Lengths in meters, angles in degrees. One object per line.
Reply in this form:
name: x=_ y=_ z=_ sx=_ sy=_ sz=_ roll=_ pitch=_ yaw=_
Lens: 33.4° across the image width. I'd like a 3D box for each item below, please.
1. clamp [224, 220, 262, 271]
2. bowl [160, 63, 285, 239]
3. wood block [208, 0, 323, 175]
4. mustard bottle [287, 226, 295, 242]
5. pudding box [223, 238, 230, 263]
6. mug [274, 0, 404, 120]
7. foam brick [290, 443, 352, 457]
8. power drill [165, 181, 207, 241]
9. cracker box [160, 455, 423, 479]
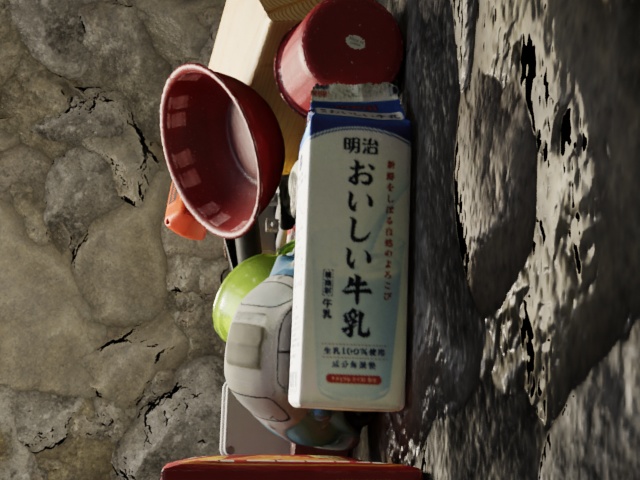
clamp: x=-0.069 y=0.071 z=1.121 sx=0.165 sy=0.036 sz=0.210 roll=158 pitch=102 yaw=-81
bowl: x=-0.080 y=-0.085 z=0.963 sx=0.162 sy=0.055 sz=0.162 roll=29 pitch=129 yaw=43
wood block: x=-0.048 y=-0.161 z=1.024 sx=0.090 sy=0.090 sz=0.206 roll=65 pitch=148 yaw=31
mustard bottle: x=-0.008 y=0.001 z=1.077 sx=0.096 sy=0.058 sz=0.192 roll=-139 pitch=53 yaw=-79
pudding box: x=-0.057 y=-0.016 z=1.254 sx=0.090 sy=0.113 sz=0.039 roll=-96 pitch=4 yaw=-50
mug: x=0.019 y=-0.129 z=0.827 sx=0.081 sy=0.093 sz=0.117 roll=159 pitch=99 yaw=-77
foam brick: x=0.000 y=0.182 z=0.959 sx=0.053 sy=0.051 sz=0.078 roll=-116 pitch=29 yaw=-77
power drill: x=-0.111 y=-0.083 z=1.211 sx=0.188 sy=0.057 sz=0.184 roll=-48 pitch=24 yaw=40
cracker box: x=-0.029 y=0.185 z=0.739 sx=0.214 sy=0.164 sz=0.072 roll=123 pitch=147 yaw=-77
